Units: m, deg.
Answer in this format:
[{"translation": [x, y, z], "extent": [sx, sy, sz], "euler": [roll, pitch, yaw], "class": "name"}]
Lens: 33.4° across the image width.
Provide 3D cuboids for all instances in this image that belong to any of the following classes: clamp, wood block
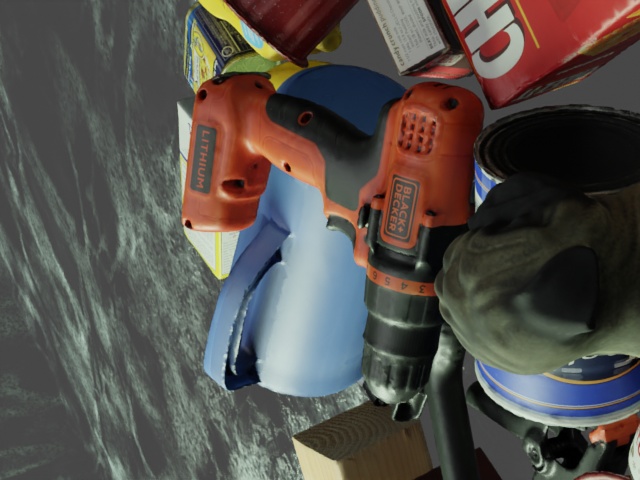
[{"translation": [0.157, 0.147, 0.708], "extent": [0.120, 0.039, 0.172], "euler": [68, 160, 3], "class": "clamp"}, {"translation": [0.081, 0.080, 0.794], "extent": [0.165, 0.036, 0.210], "euler": [-142, 47, -73], "class": "clamp"}, {"translation": [0.057, 0.261, 0.954], "extent": [0.090, 0.090, 0.206], "euler": [10, 118, 63], "class": "wood block"}]

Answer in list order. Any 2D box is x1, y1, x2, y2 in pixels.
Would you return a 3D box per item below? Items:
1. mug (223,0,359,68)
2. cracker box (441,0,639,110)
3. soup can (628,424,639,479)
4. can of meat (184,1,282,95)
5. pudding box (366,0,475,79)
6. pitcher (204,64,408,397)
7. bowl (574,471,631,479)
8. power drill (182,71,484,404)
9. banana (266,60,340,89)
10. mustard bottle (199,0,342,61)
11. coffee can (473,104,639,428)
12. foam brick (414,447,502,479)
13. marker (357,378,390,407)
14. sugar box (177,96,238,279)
[{"translation": [-0.022, -0.185, 0.717], "extent": [0.117, 0.081, 0.093], "euler": [51, -164, 20], "class": "mug"}, {"translation": [0.116, -0.174, 0.487], "extent": [0.164, 0.072, 0.214], "euler": [67, 157, 6], "class": "cracker box"}, {"translation": [0.199, 0.089, 0.532], "extent": [0.069, 0.068, 0.102], "euler": [50, 151, 37], "class": "soup can"}, {"translation": [-0.082, -0.154, 0.953], "extent": [0.084, 0.057, 0.102], "euler": [58, 154, 30], "class": "can of meat"}, {"translation": [0.055, -0.149, 0.615], "extent": [0.039, 0.089, 0.113], "euler": [-28, 83, 27], "class": "pudding box"}, {"translation": [-0.005, 0.001, 0.779], "extent": [0.243, 0.145, 0.149], "euler": [103, 168, -46], "class": "pitcher"}, {"translation": [0.211, 0.198, 0.612], "extent": [0.162, 0.055, 0.162], "euler": [47, 149, 41], "class": "bowl"}, {"translation": [0.003, -0.015, 0.628], "extent": [0.188, 0.057, 0.184], "euler": [21, 109, 34], "class": "power drill"}, {"translation": [-0.020, -0.111, 0.840], "extent": [0.198, 0.069, 0.037], "euler": [2, 69, 66], "class": "banana"}, {"translation": [-0.041, -0.194, 0.827], "extent": [0.192, 0.058, 0.096], "euler": [47, 143, 42], "class": "mustard bottle"}, {"translation": [0.133, 0.013, 0.566], "extent": [0.103, 0.102, 0.140], "euler": [39, 142, 50], "class": "coffee can"}, {"translation": [0.101, 0.206, 0.830], "extent": [0.053, 0.078, 0.051], "euler": [59, 156, 25], "class": "foam brick"}, {"translation": [0.028, 0.108, 0.980], "extent": [0.121, 0.020, 0.020], "euler": [49, 150, 37], "class": "marker"}, {"translation": [-0.108, -0.055, 1.108], "extent": [0.093, 0.048, 0.176], "euler": [50, 146, 37], "class": "sugar box"}]
